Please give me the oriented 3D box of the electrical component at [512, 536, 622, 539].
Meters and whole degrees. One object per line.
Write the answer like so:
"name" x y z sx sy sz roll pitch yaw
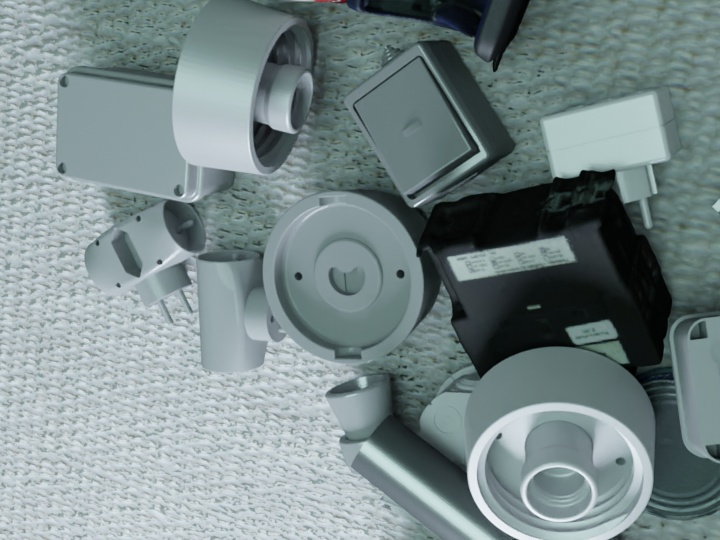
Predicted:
"electrical component" 0.135 0.191 0.662 0.096 0.061 0.061 41 115 11

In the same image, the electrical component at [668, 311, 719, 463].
"electrical component" 0.227 0.057 0.570 0.113 0.057 0.078 -8 86 5

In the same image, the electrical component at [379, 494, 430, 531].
"electrical component" 0.041 0.148 0.708 0.046 0.040 0.040 14 107 28

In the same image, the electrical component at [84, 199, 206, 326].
"electrical component" -0.143 0.000 0.755 0.077 0.043 0.079 -26 90 27

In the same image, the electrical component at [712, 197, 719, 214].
"electrical component" 0.229 -0.024 0.567 0.064 0.081 0.042 30 116 -16

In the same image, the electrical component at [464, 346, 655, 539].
"electrical component" 0.109 0.103 0.592 0.108 0.060 0.108 4 118 8

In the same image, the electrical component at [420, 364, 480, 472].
"electrical component" 0.078 0.101 0.673 0.080 0.051 0.080 5 104 23

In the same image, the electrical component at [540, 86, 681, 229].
"electrical component" 0.147 -0.058 0.610 0.066 0.047 0.076 -11 98 26

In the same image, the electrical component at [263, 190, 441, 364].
"electrical component" 0.000 0.000 0.681 0.108 0.060 0.108 5 102 23

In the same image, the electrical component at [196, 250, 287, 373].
"electrical component" -0.072 0.029 0.729 0.079 0.043 0.077 4 103 23

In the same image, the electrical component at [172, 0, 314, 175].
"electrical component" -0.063 -0.110 0.662 0.060 0.108 0.108 15 107 14

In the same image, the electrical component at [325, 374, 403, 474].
"electrical component" 0.006 0.101 0.710 0.045 0.045 0.055 -14 96 26

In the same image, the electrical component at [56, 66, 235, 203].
"electrical component" -0.145 -0.093 0.727 0.113 0.057 0.078 12 106 22

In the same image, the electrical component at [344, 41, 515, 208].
"electrical component" 0.037 -0.093 0.643 0.062 0.061 0.096 -33 87 26
